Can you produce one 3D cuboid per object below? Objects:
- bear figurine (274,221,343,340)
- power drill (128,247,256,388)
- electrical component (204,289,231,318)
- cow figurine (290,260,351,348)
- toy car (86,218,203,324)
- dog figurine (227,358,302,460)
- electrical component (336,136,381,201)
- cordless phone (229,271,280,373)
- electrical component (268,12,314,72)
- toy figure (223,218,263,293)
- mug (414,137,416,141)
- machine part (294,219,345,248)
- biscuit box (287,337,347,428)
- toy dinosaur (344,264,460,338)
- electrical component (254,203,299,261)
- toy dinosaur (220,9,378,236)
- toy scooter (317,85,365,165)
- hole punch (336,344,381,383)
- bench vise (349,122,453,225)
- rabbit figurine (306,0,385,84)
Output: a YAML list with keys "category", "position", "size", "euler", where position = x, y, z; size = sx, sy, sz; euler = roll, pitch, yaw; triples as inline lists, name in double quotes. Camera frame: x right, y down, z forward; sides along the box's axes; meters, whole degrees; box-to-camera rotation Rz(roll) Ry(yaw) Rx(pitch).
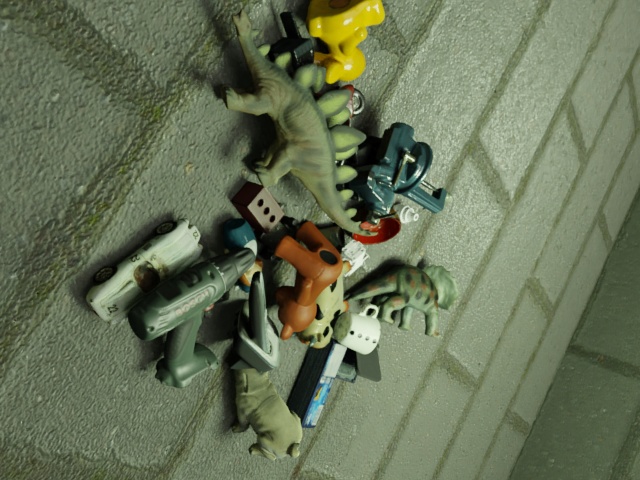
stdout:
- category: "bear figurine"
  position: [-0.041, 0.082, 1.012]
  size: [0.120, 0.132, 0.195]
  euler: [-37, 165, -52]
- category: "power drill"
  position: [-0.199, 0.131, 0.882]
  size: [0.232, 0.086, 0.207]
  euler: [-27, 144, -45]
- category: "electrical component"
  position: [-0.189, 0.092, 0.960]
  size: [0.063, 0.021, 0.093]
  euler: [-13, 114, -44]
- category: "cow figurine"
  position: [0.001, 0.142, 1.136]
  size: [0.127, 0.086, 0.194]
  euler: [-21, 122, -47]
- category: "toy car"
  position: [-0.266, 0.045, 0.834]
  size: [0.202, 0.056, 0.073]
  euler: [-42, 131, -27]
- category: "dog figurine"
  position: [-0.101, 0.309, 1.033]
  size: [0.121, 0.173, 0.190]
  euler: [-38, 137, -45]
- category: "electrical component"
  position: [0.084, -0.149, 1.132]
  size: [0.134, 0.058, 0.114]
  euler: [-25, 120, -39]
- category: "cordless phone"
  position: [-0.115, 0.128, 0.965]
  size: [0.089, 0.147, 0.184]
  euler: [1, 111, -3]
- category: "electrical component"
  position: [-0.048, -0.319, 0.913]
  size: [0.048, 0.075, 0.119]
  euler: [-45, 137, -27]
- category: "toy figure"
  position: [-0.137, 0.036, 0.970]
  size: [0.064, 0.058, 0.154]
  euler: [-19, 123, -13]
- category: "mug"
  position: [0.181, -0.180, 1.208]
  size: [0.107, 0.081, 0.109]
  euler: [-10, 117, -35]
- category: "machine part"
  position: [-0.002, -0.003, 1.112]
  size: [0.139, 0.039, 0.084]
  euler: [-9, 106, -43]
- category: "biscuit box"
  position: [-0.011, 0.315, 1.205]
  size: [0.059, 0.063, 0.202]
  euler: [25, 87, -49]
- category: "toy dinosaur"
  position: [0.218, 0.127, 1.345]
  size: [0.404, 0.131, 0.192]
  euler: [26, 73, -44]
- category: "electrical component"
  position: [-0.080, -0.009, 1.019]
  size: [0.102, 0.045, 0.078]
  euler: [-54, 138, -17]
- category: "toy dinosaur"
  position: [-0.026, -0.163, 0.909]
  size: [0.199, 0.105, 0.470]
  euler: [-24, 126, -1]
- category: "toy scooter"
  position: [0.003, -0.219, 1.006]
  size: [0.135, 0.075, 0.183]
  euler: [21, 92, -40]
- category: "hole punch"
  position: [0.081, 0.281, 1.285]
  size: [0.142, 0.092, 0.116]
  euler: [30, 48, -43]
- category: "bench vise"
  position: [0.181, -0.112, 1.103]
  size: [0.240, 0.129, 0.223]
  euler: [26, 65, -31]
- category: "rabbit figurine"
  position: [0.041, -0.351, 0.972]
  size: [0.162, 0.122, 0.173]
  euler: [-51, 154, -16]
